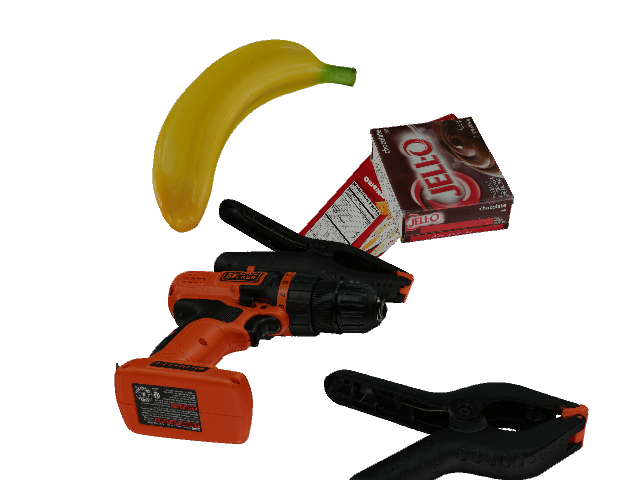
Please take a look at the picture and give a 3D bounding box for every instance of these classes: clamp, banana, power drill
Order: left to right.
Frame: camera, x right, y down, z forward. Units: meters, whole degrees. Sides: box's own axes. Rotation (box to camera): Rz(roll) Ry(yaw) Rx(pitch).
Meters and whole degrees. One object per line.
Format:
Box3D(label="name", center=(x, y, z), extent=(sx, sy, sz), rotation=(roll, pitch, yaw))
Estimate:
Box3D(label="banana", center=(-0.051, -0.075, 0.634), extent=(0.070, 0.037, 0.197), rotation=(22, 44, 20))
Box3D(label="power drill", center=(-0.056, 0.080, 0.812), extent=(0.185, 0.057, 0.187), rotation=(1, 23, 19))
Box3D(label="clamp", center=(-0.010, 0.023, 1.048), extent=(0.210, 0.036, 0.164), rotation=(19, 21, -3))
Box3D(label="clamp", center=(0.085, 0.127, 0.671), extent=(0.171, 0.039, 0.120), rotation=(1, 36, 4))

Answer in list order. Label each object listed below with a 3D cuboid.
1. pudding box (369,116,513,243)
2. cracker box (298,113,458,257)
Box3D(label="pudding box", center=(0.095, -0.051, 0.867), extent=(0.090, 0.039, 0.113), rotation=(-7, 41, -9))
Box3D(label="cracker box", center=(0.072, -0.045, 1.250), extent=(0.163, 0.072, 0.214), rotation=(-26, -18, -52))
